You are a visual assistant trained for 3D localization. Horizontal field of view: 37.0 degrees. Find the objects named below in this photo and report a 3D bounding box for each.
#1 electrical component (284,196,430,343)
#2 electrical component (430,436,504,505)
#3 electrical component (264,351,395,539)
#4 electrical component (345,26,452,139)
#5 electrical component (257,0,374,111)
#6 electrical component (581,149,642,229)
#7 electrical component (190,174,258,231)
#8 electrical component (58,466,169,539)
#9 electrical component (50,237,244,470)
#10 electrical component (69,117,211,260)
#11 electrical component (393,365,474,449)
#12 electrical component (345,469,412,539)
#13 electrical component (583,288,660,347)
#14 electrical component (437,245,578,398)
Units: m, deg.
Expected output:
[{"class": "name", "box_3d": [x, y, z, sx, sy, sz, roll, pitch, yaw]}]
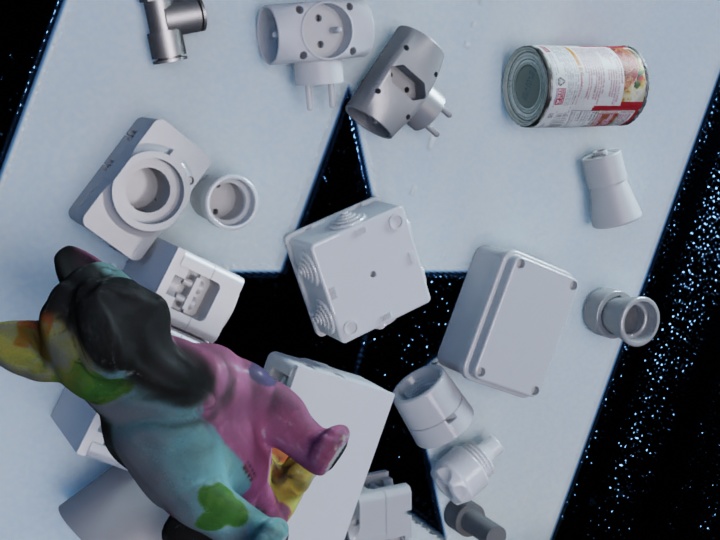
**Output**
[{"class": "electrical component", "box_3d": [0.000, 0.000, 0.840, 0.100, 0.048, 0.099, -25, 109, -21]}, {"class": "electrical component", "box_3d": [0.095, 0.167, 0.920, 0.062, 0.043, 0.043, -37, 113, -18]}, {"class": "electrical component", "box_3d": [-0.047, 0.148, 0.834, 0.089, 0.062, 0.150, 19, 90, -28]}, {"class": "electrical component", "box_3d": [0.040, -0.135, 0.839, 0.079, 0.043, 0.077, 37, 82, -28]}, {"class": "electrical component", "box_3d": [-0.032, -0.159, 0.799, 0.077, 0.044, 0.079, -10, 104, -25]}, {"class": "electrical component", "box_3d": [0.218, -0.073, 0.943, 0.044, 0.044, 0.065, -22, 103, -22]}, {"class": "electrical component", "box_3d": [-0.100, -0.051, 0.782, 0.040, 0.046, 0.040, -5, 101, -26]}, {"class": "electrical component", "box_3d": [-0.160, 0.185, 0.765, 0.064, 0.099, 0.099, -43, 115, -21]}, {"class": "electrical component", "box_3d": [-0.147, 0.057, 0.752, 0.062, 0.089, 0.150, 28, 86, -28]}, {"class": "electrical component", "box_3d": [-0.153, -0.057, 0.749, 0.050, 0.056, 0.089, 39, 81, -27]}, {"class": "electrical component", "box_3d": [0.059, 0.111, 0.887, 0.055, 0.055, 0.047, -38, 110, -16]}, {"class": "electrical component", "box_3d": [0.006, 0.216, 0.880, 0.056, 0.050, 0.089, -6, 102, -26]}, {"class": "electrical component", "box_3d": [0.233, 0.041, 0.961, 0.045, 0.055, 0.045, -5, 101, -26]}, {"class": "electrical component", "box_3d": [0.125, 0.043, 0.906, 0.078, 0.057, 0.113, 21, 89, -28]}]
